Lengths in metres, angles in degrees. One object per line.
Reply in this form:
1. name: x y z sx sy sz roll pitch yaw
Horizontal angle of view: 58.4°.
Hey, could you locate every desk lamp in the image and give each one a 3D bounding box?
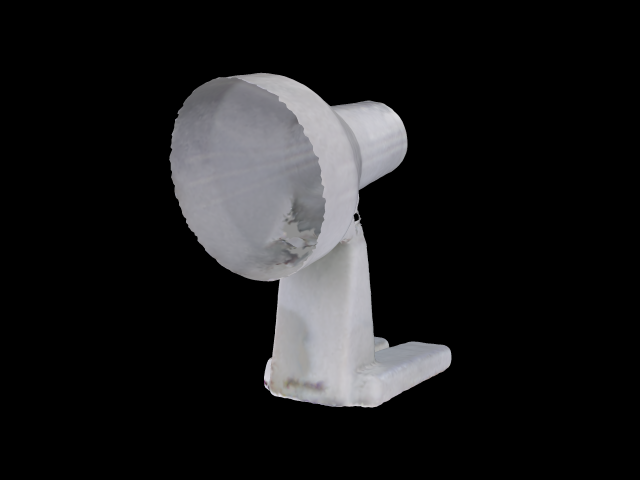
1. desk lamp: 0.004 0.001 0.400 0.117 0.213 0.204 2 3 36
